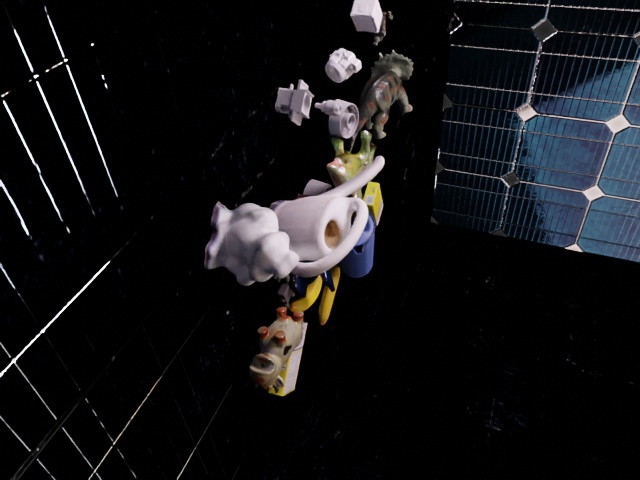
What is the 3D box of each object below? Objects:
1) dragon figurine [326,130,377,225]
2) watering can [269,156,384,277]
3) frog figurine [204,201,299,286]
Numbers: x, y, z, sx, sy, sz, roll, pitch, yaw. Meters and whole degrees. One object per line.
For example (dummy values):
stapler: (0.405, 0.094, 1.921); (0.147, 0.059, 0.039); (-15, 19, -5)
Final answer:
dragon figurine: (0.090, -0.135, 1.346); (0.405, 0.122, 0.246); (46, 45, -66)
watering can: (0.003, -0.054, 1.063); (0.102, 0.224, 0.355); (64, 38, -34)
frog figurine: (-0.102, 0.011, 0.871); (0.120, 0.160, 0.139); (63, 42, -65)
